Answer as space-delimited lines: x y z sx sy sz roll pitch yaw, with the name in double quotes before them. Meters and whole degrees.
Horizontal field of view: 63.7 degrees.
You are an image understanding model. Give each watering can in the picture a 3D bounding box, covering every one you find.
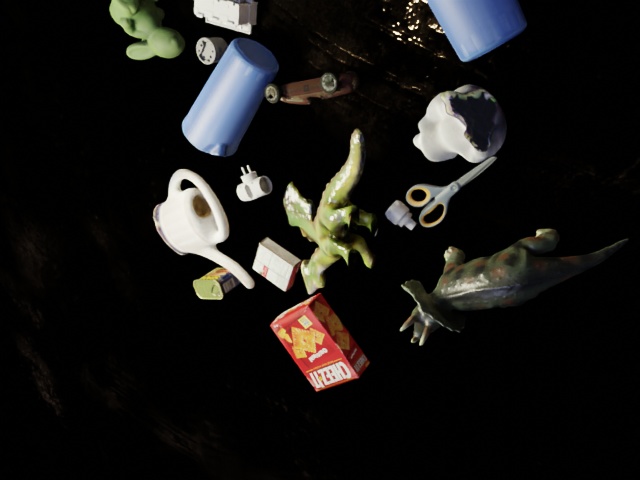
"watering can" -0.309 -0.012 1.338 0.222 0.105 0.346 -19 99 41

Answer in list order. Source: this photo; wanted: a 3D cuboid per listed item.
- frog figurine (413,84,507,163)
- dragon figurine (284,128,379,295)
"frog figurine" 0.239 -0.188 0.890 0.137 0.124 0.158 41 166 1
"dragon figurine" 0.003 -0.056 1.107 0.244 0.124 0.403 19 121 36
